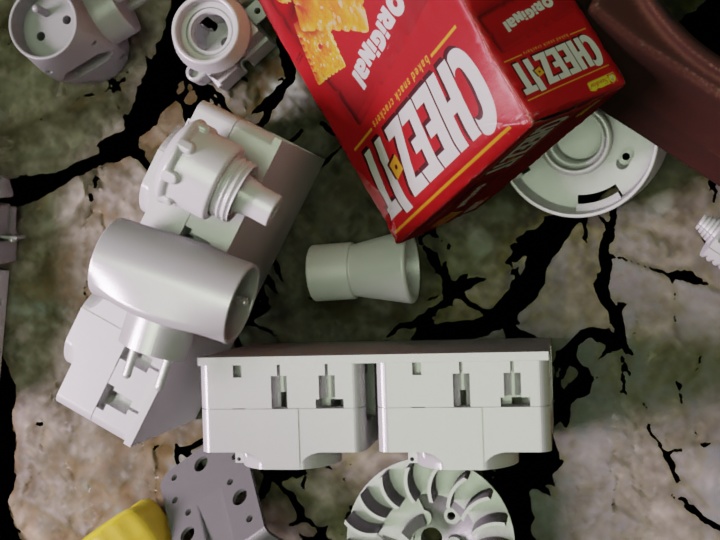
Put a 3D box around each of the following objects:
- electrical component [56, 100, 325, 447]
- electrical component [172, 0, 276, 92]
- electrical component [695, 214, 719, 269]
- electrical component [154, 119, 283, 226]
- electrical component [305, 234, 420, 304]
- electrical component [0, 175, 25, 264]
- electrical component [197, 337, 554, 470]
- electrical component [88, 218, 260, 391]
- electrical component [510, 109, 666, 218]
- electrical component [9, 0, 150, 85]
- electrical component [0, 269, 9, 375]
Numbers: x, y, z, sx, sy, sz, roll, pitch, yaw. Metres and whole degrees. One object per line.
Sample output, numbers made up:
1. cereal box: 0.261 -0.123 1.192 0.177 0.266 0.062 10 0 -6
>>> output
1. electrical component: -0.100 0.000 0.633 0.060 0.105 0.186 28 95 9
2. electrical component: -0.085 -0.141 0.655 0.066 0.055 0.048 -40 83 8
3. electrical component: 0.225 -0.004 0.603 0.081 0.043 0.043 36 96 9
4. electrical component: -0.071 -0.044 0.551 0.062 0.048 0.048 28 95 3
5. electrical component: 0.000 0.000 0.648 0.065 0.044 0.044 -4 90 15
6. electrical component: -0.249 -0.034 0.692 0.066 0.048 0.055 6 98 8
7. electrical component: 0.015 0.074 0.612 0.186 0.105 0.060 -2 90 11
8. electrical component: -0.101 0.022 0.556 0.077 0.043 0.079 19 94 10
9. electrical component: 0.128 -0.080 0.623 0.099 0.064 0.099 4 104 16
10. electrical component: -0.162 -0.152 0.658 0.079 0.077 0.043 -29 85 9
11. electrical component: -0.315 0.037 0.696 0.150 0.062 0.089 6 91 11
